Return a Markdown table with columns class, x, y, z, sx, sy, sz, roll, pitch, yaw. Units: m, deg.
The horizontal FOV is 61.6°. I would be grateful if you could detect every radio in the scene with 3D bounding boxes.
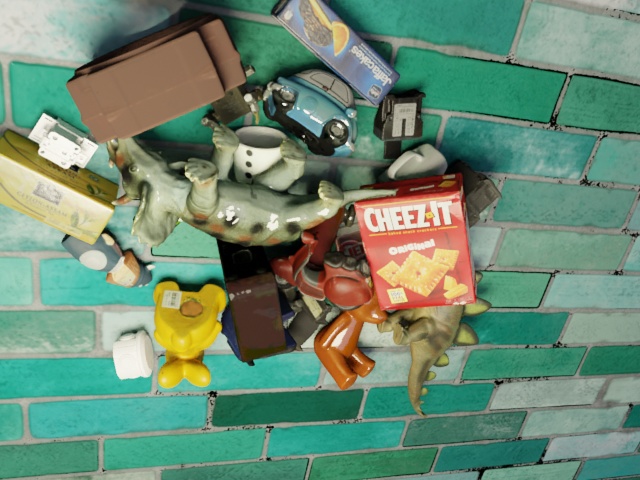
| class | x | y | z | sx | sy | sz | roll | pitch | yaw |
| --- | --- | --- | --- | --- | --- | --- | --- | --- | --- |
| radio | -0.113 | 0.068 | 0.838 | 0.073 | 0.230 | 0.130 | -13 | 117 | -12 |

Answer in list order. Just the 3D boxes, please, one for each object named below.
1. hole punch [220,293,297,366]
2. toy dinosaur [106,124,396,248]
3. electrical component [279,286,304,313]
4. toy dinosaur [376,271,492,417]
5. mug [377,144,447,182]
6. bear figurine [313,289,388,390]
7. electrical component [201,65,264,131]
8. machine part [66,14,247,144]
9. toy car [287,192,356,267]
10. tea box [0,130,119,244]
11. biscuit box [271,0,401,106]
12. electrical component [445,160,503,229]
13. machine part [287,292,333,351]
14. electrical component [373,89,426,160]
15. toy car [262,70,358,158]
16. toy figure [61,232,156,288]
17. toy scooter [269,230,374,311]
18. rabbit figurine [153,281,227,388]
| class | x | y | z | sx | sy | sz | roll | pitch | yaw |
| --- | --- | --- | --- | --- | --- | --- | --- | --- | --- |
| hole punch | -0.108 | 0.143 | 0.939 | 0.116 | 0.142 | 0.092 | -10 | 122 | -27 |
| toy dinosaur | -0.104 | -0.049 | 0.767 | 0.405 | 0.131 | 0.192 | 15 | 142 | -24 |
| electrical component | -0.058 | 0.102 | 0.966 | 0.021 | 0.094 | 0.063 | -20 | 87 | -25 |
| toy dinosaur | 0.222 | 0.164 | 1.056 | 0.198 | 0.105 | 0.470 | 6 | 115 | -19 |
| mug | 0.156 | -0.115 | 0.901 | 0.107 | 0.081 | 0.109 | -43 | 142 | -1 |
| bear figurine | 0.077 | 0.160 | 1.003 | 0.195 | 0.132 | 0.120 | -52 | 159 | 20 |
| electrical component | -0.129 | -0.199 | 0.781 | 0.102 | 0.045 | 0.078 | -15 | 119 | 20 |
| machine part | -0.202 | -0.210 | 0.677 | 0.201 | 0.202 | 0.087 | -24 | 119 | -3 |
| toy car | -0.002 | -0.003 | 0.915 | 0.089 | 0.053 | 0.202 | 17 | 126 | -2 |
| tea box | -0.380 | -0.074 | 0.759 | 0.169 | 0.098 | 0.068 | 28 | 107 | -29 |
| biscuit box | 0.026 | -0.283 | 0.787 | 0.202 | 0.059 | 0.063 | 34 | 104 | -29 |
| electrical component | 0.229 | -0.066 | 0.931 | 0.134 | 0.115 | 0.058 | -42 | 118 | 6 |
| machine part | -0.029 | 0.148 | 1.000 | 0.039 | 0.084 | 0.138 | -5 | 133 | -48 |
| electrical component | 0.126 | -0.184 | 0.878 | 0.075 | 0.048 | 0.119 | -3 | 116 | -15 |
| toy car | -0.004 | -0.199 | 0.809 | 0.161 | 0.109 | 0.103 | 35 | 79 | -13 |
| toy figure | -0.334 | 0.034 | 0.856 | 0.064 | 0.058 | 0.154 | -17 | 133 | 40 |
| toy scooter | 0.008 | 0.044 | 0.867 | 0.184 | 0.075 | 0.135 | 15 | 136 | -1 |
| rabbit figurine | -0.223 | 0.175 | 0.918 | 0.122 | 0.162 | 0.173 | 1 | 138 | -19 |
